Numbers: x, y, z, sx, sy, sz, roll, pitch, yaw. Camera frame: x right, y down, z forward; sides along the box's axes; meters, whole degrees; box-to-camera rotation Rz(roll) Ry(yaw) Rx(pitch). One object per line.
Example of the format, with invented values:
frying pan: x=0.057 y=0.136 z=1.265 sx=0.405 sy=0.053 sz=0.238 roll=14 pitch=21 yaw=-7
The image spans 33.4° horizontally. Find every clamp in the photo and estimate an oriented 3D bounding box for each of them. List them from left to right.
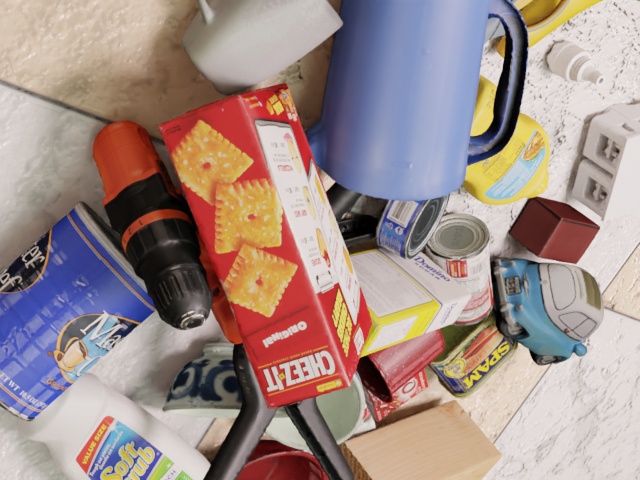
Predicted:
clamp: x=-0.027 y=0.136 z=0.931 sx=0.164 sy=0.036 sz=0.210 roll=10 pitch=85 yaw=-39
clamp: x=-0.006 y=0.001 z=0.976 sx=0.171 sy=0.039 sz=0.120 roll=-36 pitch=148 yaw=-7

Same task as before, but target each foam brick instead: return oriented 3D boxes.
foam brick: x=0.260 y=-0.011 z=1.183 sx=0.078 sy=0.053 sz=0.051 roll=9 pitch=116 yaw=-42

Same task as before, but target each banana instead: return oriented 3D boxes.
banana: x=0.251 y=-0.227 z=1.011 sx=0.197 sy=0.037 sz=0.070 roll=-23 pitch=134 yaw=-23

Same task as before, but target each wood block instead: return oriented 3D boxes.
wood block: x=0.099 y=0.264 z=1.210 sx=0.205 sy=0.091 sz=0.090 roll=-10 pitch=140 yaw=-47

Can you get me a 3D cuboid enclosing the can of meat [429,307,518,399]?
can of meat: x=0.165 y=0.117 z=1.207 sx=0.102 sy=0.057 sz=0.084 roll=-43 pitch=136 yaw=-3

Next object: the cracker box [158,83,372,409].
cracker box: x=-0.034 y=-0.003 z=0.796 sx=0.072 sy=0.164 sz=0.214 roll=-18 pitch=98 yaw=12

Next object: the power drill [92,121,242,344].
power drill: x=-0.096 y=0.015 z=0.827 sx=0.057 sy=0.184 sz=0.187 roll=-29 pitch=148 yaw=6

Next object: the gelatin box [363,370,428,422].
gelatin box: x=0.078 y=0.150 z=1.181 sx=0.073 sy=0.030 sz=0.089 roll=-33 pitch=138 yaw=-14

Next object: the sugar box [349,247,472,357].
sugar box: x=0.061 y=0.052 z=1.006 sx=0.175 sy=0.093 sz=0.048 roll=-7 pitch=133 yaw=-55

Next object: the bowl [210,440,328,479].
bowl: x=-0.073 y=0.262 z=1.122 sx=0.162 sy=0.055 sz=0.162 roll=-18 pitch=134 yaw=-20

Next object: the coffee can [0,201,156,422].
coffee can: x=-0.201 y=0.054 z=0.818 sx=0.140 sy=0.103 sz=0.102 roll=-42 pitch=139 yaw=-4

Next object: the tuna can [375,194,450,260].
tuna can: x=0.090 y=-0.025 z=1.021 sx=0.086 sy=0.034 sz=0.086 roll=-50 pitch=158 yaw=-29

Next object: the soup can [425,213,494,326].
soup can: x=0.145 y=0.031 z=1.111 sx=0.068 sy=0.069 sz=0.102 roll=-29 pitch=136 yaw=-18

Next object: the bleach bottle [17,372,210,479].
bleach bottle: x=-0.196 y=0.190 z=0.965 sx=0.102 sy=0.068 sz=0.250 roll=-44 pitch=137 yaw=-3

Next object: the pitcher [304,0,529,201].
pitcher: x=0.083 y=-0.163 z=0.856 sx=0.149 sy=0.145 sz=0.243 roll=-33 pitch=140 yaw=-48

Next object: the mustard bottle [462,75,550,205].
mustard bottle: x=0.174 y=-0.085 z=1.047 sx=0.191 sy=0.058 sz=0.096 roll=27 pitch=102 yaw=-47

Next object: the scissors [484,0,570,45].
scissors: x=0.131 y=-0.195 z=0.951 sx=0.202 sy=0.016 sz=0.096 roll=-28 pitch=118 yaw=0

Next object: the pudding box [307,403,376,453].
pudding box: x=0.006 y=0.189 z=1.148 sx=0.090 sy=0.039 sz=0.113 roll=-35 pitch=136 yaw=-10

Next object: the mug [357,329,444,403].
mug: x=0.068 y=0.097 z=1.093 sx=0.081 sy=0.093 sz=0.117 roll=-37 pitch=119 yaw=-17
